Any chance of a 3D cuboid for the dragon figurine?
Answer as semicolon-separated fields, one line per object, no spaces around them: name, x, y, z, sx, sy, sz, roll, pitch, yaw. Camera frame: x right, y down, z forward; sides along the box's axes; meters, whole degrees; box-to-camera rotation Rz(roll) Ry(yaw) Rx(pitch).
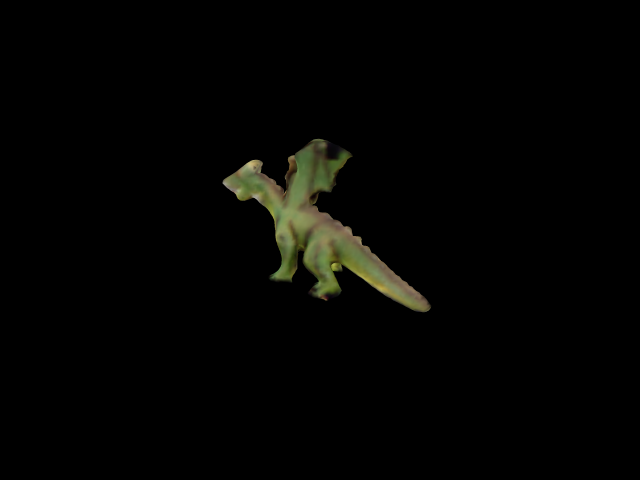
dragon figurine;0.003;-0.043;0.850;0.412;0.239;0.124;14;24;31
